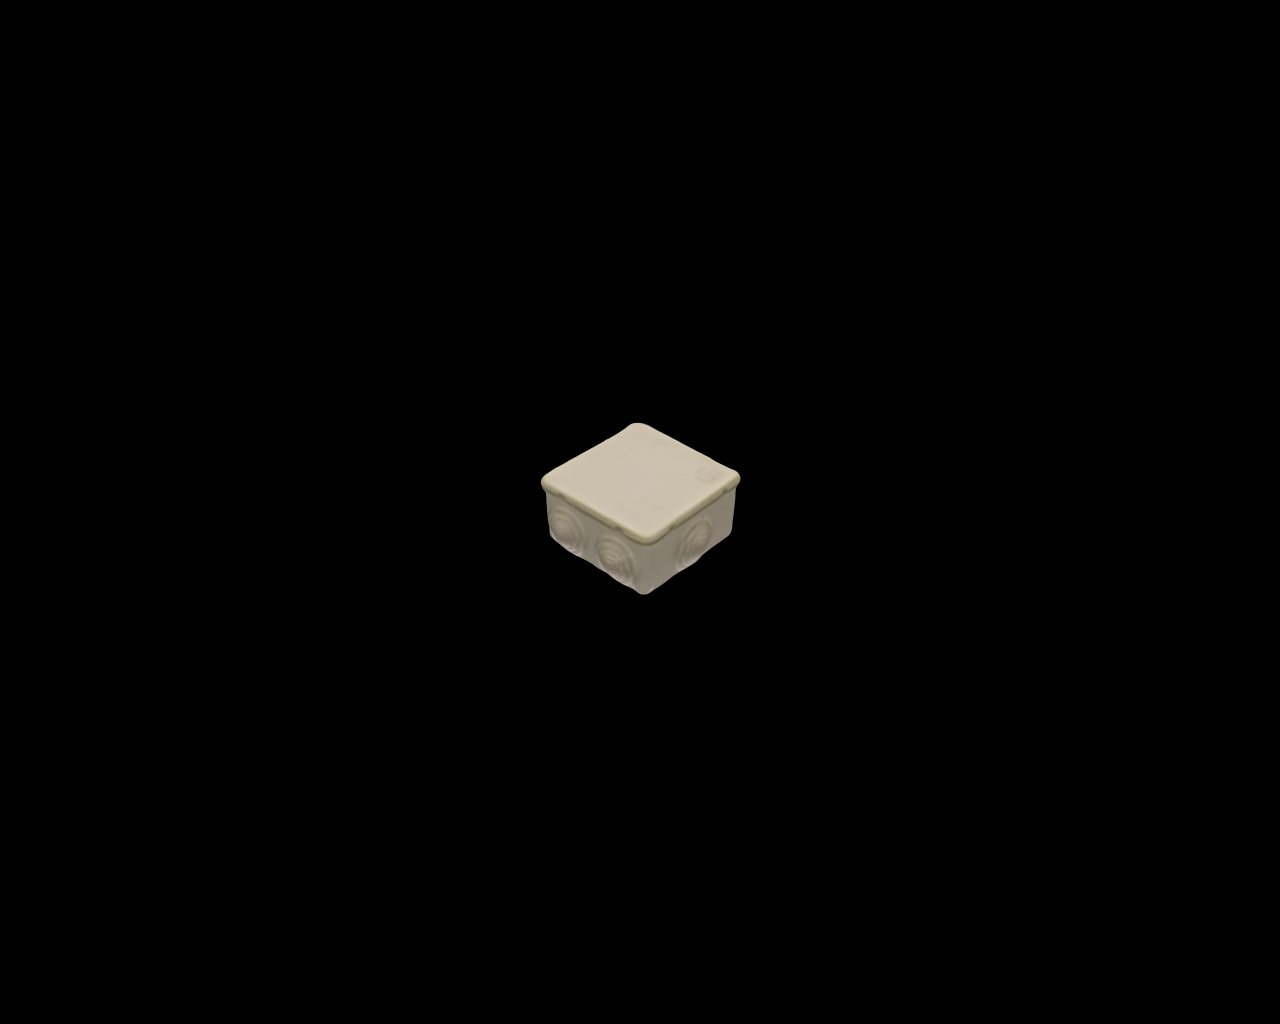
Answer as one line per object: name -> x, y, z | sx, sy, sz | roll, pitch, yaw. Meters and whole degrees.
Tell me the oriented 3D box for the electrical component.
electrical component -> 0.001, -0.003, 0.650 | 0.100, 0.048, 0.100 | 30, 46, 33
